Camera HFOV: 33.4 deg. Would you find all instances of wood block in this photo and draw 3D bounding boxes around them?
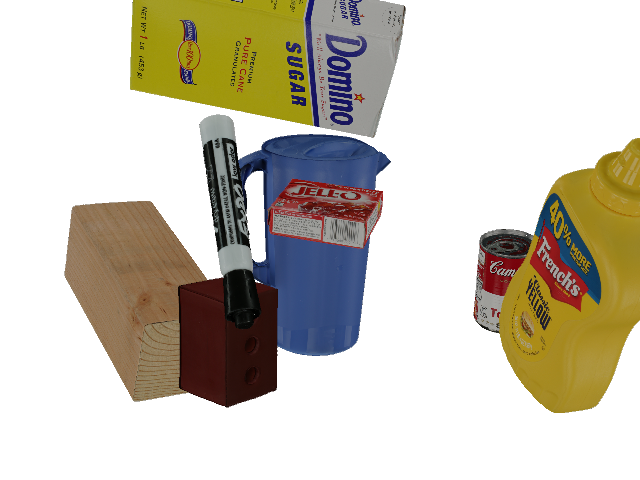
[{"bbox_3d":[-0.175,0.053,1.051,0.090,0.091,0.206,-5,35,-31],"label":"wood block"}]

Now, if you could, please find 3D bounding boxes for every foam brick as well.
[{"bbox_3d":[-0.065,0.070,0.758,0.051,0.078,0.052,12,17,42],"label":"foam brick"}]

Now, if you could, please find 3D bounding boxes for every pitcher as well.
[{"bbox_3d":[-0.014,0.004,1.223,0.149,0.243,0.144,10,19,23],"label":"pitcher"}]

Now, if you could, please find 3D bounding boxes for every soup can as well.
[{"bbox_3d":[0.212,0.047,1.222,0.068,0.102,0.068,1,27,0],"label":"soup can"}]

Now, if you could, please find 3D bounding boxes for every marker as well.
[{"bbox_3d":[-0.047,-0.011,0.560,0.020,0.121,0.020,-8,-25,-4],"label":"marker"}]

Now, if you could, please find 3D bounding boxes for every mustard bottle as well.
[{"bbox_3d":[0.163,0.015,0.644,0.058,0.096,0.192,-5,-41,-15],"label":"mustard bottle"}]

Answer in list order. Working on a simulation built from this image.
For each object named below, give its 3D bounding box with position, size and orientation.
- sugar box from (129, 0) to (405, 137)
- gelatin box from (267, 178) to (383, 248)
[{"bbox_3d":[-0.038,-0.130,0.724,0.176,0.048,0.093,12,-40,-1],"label":"sugar box"},{"bbox_3d":[0.005,-0.026,0.954,0.089,0.030,0.073,9,26,12],"label":"gelatin box"}]
